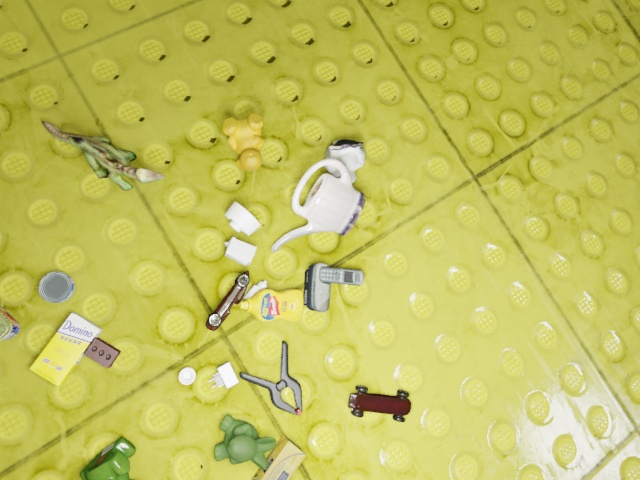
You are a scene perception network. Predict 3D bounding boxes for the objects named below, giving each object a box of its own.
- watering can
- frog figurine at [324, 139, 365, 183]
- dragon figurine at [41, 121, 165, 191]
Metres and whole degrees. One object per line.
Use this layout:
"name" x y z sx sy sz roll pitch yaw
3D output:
"watering can" 0.005 -0.081 1.611 0.223 0.105 0.346 27 95 -16
"frog figurine" 0.082 -0.243 1.680 0.138 0.124 0.156 -16 119 -23
"dragon figurine" -0.630 -0.254 1.448 0.409 0.241 0.123 27 80 -7
